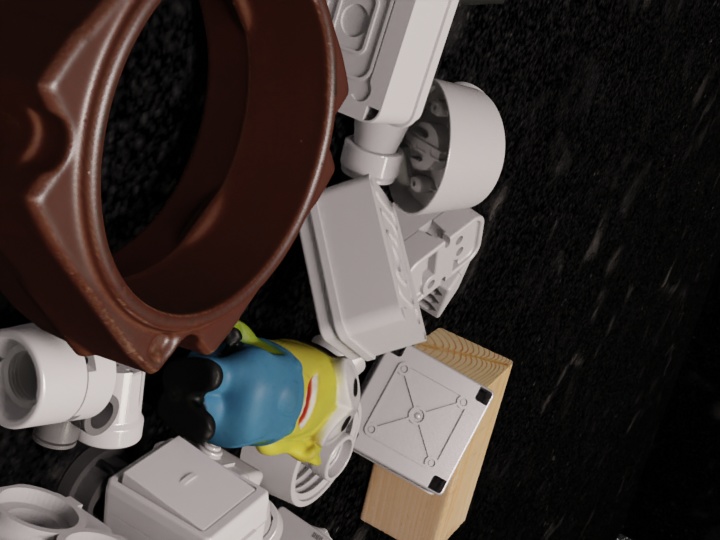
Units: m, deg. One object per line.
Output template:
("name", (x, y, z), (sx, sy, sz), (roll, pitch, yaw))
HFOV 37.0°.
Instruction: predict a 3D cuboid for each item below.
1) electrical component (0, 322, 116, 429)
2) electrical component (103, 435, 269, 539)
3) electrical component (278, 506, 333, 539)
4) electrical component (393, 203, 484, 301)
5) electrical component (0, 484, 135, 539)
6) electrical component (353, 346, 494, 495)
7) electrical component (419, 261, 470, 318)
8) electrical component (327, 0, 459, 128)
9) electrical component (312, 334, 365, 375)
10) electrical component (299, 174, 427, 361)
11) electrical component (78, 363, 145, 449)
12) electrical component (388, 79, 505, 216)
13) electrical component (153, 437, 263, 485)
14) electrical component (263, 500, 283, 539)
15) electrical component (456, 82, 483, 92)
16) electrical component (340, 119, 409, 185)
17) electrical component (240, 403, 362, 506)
("electrical component", (-0.160, 0.052, 0.545), (0.047, 0.055, 0.055), (-6, 119, -59))
("electrical component", (-0.101, 0.151, 0.653), (0.062, 0.096, 0.061), (-31, 138, -52))
("electrical component", (-0.058, 0.260, 0.906), (0.099, 0.100, 0.048), (-52, 166, -28))
("electrical component", (0.048, -0.022, 0.885), (0.095, 0.059, 0.053), (-36, 149, -29))
("electrical component", (-0.147, 0.179, 0.574), (0.089, 0.150, 0.061), (9, 106, -66))
("electrical component", (0.049, 0.132, 0.978), (0.108, 0.109, 0.056), (-61, 180, -9))
("electrical component", (0.074, -0.009, 0.958), (0.076, 0.047, 0.065), (-55, 171, -23))
("electrical component", (0.011, -0.152, 0.669), (0.057, 0.078, 0.113), (-10, 122, -58))
("electrical component", (-0.010, 0.056, 0.870), (0.055, 0.048, 0.066), (-59, 157, -32))
("electrical component", (0.000, 0.000, 0.753), (0.078, 0.057, 0.113), (46, 29, -65))
("electrical component", (-0.143, 0.074, 0.620), (0.040, 0.040, 0.046), (-18, 122, -59))
("electrical component", (0.056, -0.089, 0.778), (0.064, 0.099, 0.099), (-2, 118, -37))
("electrical component", (-0.112, 0.157, 0.737), (0.061, 0.062, 0.096), (6, 107, -66))
("electrical component", (-0.087, 0.197, 0.848), (0.045, 0.045, 0.055), (-55, 155, -21))
("electrical component", (0.072, -0.101, 0.886), (0.077, 0.044, 0.079), (-51, 153, -28))
("electrical component", (0.012, -0.094, 0.770), (0.045, 0.045, 0.055), (-25, 135, -56))
("electrical component", (-0.040, 0.139, 0.868), (0.108, 0.060, 0.108), (-46, 150, -36))
